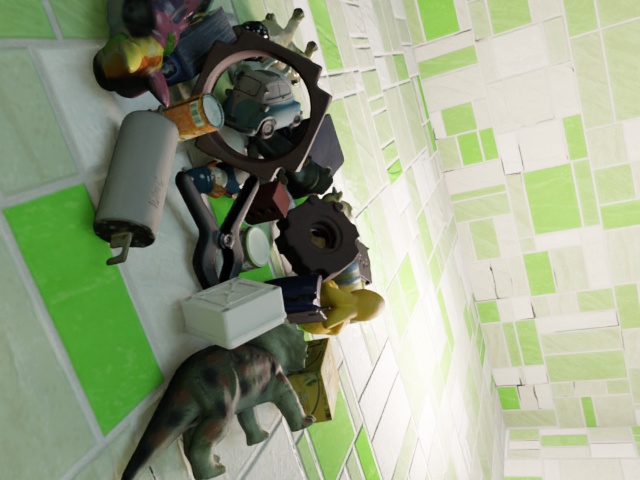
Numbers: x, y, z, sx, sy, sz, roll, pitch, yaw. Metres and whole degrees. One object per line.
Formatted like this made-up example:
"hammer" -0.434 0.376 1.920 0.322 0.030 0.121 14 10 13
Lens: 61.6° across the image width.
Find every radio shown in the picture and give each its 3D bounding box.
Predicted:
"radio" -0.019 -0.193 1.226 0.131 0.073 0.230 69 27 -23

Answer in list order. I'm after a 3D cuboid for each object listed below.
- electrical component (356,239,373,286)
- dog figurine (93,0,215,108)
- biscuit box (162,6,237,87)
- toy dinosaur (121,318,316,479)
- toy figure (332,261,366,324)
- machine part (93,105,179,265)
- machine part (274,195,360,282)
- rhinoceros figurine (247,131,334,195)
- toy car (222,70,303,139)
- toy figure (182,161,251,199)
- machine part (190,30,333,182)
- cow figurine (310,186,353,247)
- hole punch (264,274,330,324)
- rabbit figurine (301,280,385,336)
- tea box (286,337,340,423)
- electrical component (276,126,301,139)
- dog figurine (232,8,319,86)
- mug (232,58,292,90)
"electrical component" 0.086 0.067 1.362 0.114 0.058 0.134 30 52 -57
"dog figurine" -0.216 -0.284 0.716 0.108 0.192 0.219 51 20 -57
"biscuit box" -0.207 -0.317 0.878 0.203 0.059 0.062 -69 142 -51
"toy dinosaur" -0.134 0.209 0.757 0.404 0.131 0.192 1 64 -60
"toy figure" 0.059 0.108 1.258 0.089 0.082 0.180 -24 106 -54
"machine part" -0.234 -0.079 0.693 0.079 0.079 0.243 46 39 -50
"machine part" -0.002 -0.003 1.087 0.179 0.056 0.179 11 64 -24
"rhinoceros figurine" -0.059 -0.153 1.055 0.190 0.073 0.112 35 13 -13
"toy car" -0.100 -0.250 0.963 0.161 0.109 0.102 -28 138 -41
"toy figure" -0.166 -0.100 0.884 0.064 0.057 0.154 43 21 15
"machine part" -0.097 -0.211 0.860 0.087 0.201 0.201 -93 -153 -76
"cow figurine" 0.017 -0.038 1.216 0.127 0.085 0.195 60 37 -10
"hole punch" -0.050 0.101 0.959 0.115 0.142 0.092 63 24 -74
"rabbit figurine" 0.044 0.131 1.100 0.162 0.173 0.122 28 59 -65
"tea box" -0.010 0.258 1.002 0.169 0.068 0.098 -55 133 -80
"electrical component" -0.088 -0.274 1.135 0.119 0.048 0.075 68 26 -23
"dog figurine" -0.104 -0.377 1.111 0.190 0.121 0.172 -51 124 -42
"mug" -0.109 -0.309 1.040 0.107 0.109 0.081 0 56 -57
